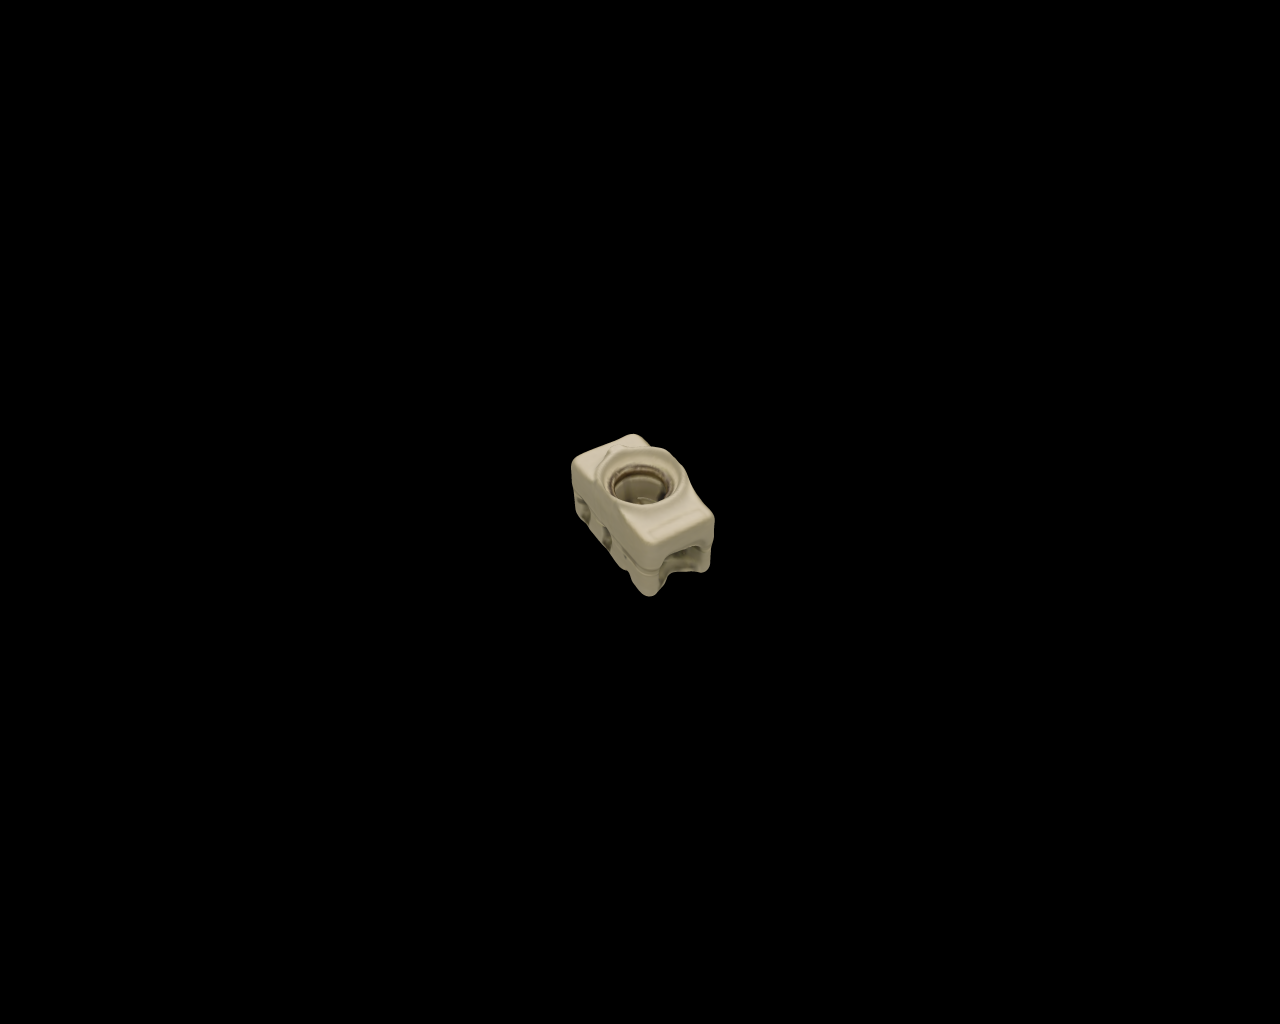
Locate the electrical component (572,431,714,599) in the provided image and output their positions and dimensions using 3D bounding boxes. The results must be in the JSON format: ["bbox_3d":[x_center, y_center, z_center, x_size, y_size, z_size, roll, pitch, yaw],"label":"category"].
[{"bbox_3d":[0.001,-0.003,0.650,0.050,0.055,0.089,-24,50,-22],"label":"electrical component"}]
